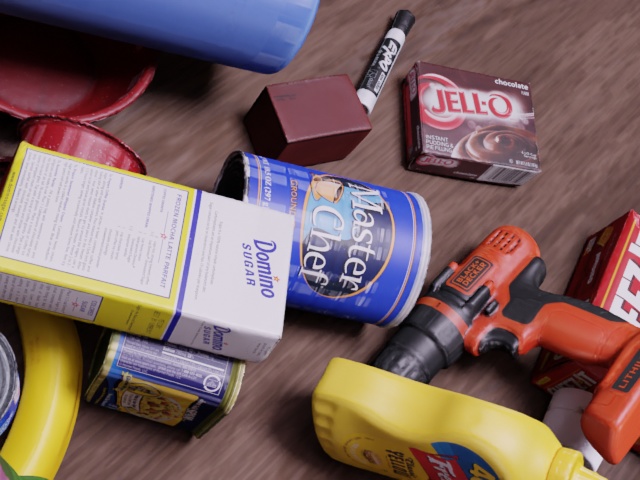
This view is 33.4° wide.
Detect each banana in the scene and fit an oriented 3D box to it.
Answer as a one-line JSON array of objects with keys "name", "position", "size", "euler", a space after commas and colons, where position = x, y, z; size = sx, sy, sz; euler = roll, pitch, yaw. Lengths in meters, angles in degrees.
[{"name": "banana", "position": [-0.188, 0.108, 0.677], "size": [0.069, 0.037, 0.198], "euler": [0, 63, 0]}]

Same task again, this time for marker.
[{"name": "marker", "position": [0.055, -0.154, 0.914], "size": [0.020, 0.020, 0.121], "euler": [31, 58, -9]}]

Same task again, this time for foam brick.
[{"name": "foam brick", "position": [-0.010, -0.092, 0.836], "size": [0.078, 0.051, 0.053], "euler": [-12, 71, -28]}]

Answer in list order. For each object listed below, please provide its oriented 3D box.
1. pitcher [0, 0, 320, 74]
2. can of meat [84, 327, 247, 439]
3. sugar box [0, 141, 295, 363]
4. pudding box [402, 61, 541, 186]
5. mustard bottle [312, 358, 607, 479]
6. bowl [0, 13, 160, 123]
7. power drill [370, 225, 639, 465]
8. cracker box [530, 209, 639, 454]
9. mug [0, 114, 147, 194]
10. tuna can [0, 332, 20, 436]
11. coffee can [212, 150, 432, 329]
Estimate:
[{"name": "pitcher", "position": [-0.127, -0.201, 0.733], "size": [0.242, 0.145, 0.149], "euler": [13, 77, -24]}, {"name": "can of meat", "position": [-0.101, 0.083, 0.687], "size": [0.084, 0.102, 0.057], "euler": [18, 62, -14]}, {"name": "sugar box", "position": [-0.107, 0.009, 0.641], "size": [0.176, 0.048, 0.093], "euler": [17, 53, -15]}, {"name": "pudding box", "position": [0.127, -0.098, 0.908], "size": [0.113, 0.039, 0.090], "euler": [9, 64, -21]}, {"name": "mustard bottle", "position": [0.092, 0.136, 0.697], "size": [0.192, 0.096, 0.058], "euler": [13, 53, 27]}, {"name": "bowl", "position": [-0.200, -0.142, 0.772], "size": [0.162, 0.055, 0.162], "euler": [10, 64, -20]}, {"name": "power drill", "position": [0.150, 0.083, 0.775], "size": [0.188, 0.057, 0.184], "euler": [29, 61, 33]}, {"name": "cracker box", "position": [0.300, 0.100, 0.875], "size": [0.213, 0.072, 0.164], "euler": [34, 58, -5]}, {"name": "mug", "position": [-0.184, -0.026, 0.715], "size": [0.117, 0.093, 0.081], "euler": [10, 64, 15]}, {"name": "tuna can", "position": [-0.224, 0.088, 0.638], "size": [0.086, 0.034, 0.086], "euler": [4, 65, -9]}, {"name": "coffee can", "position": [-0.005, 0.001, 0.765], "size": [0.140, 0.103, 0.103], "euler": [13, 63, -19]}]
